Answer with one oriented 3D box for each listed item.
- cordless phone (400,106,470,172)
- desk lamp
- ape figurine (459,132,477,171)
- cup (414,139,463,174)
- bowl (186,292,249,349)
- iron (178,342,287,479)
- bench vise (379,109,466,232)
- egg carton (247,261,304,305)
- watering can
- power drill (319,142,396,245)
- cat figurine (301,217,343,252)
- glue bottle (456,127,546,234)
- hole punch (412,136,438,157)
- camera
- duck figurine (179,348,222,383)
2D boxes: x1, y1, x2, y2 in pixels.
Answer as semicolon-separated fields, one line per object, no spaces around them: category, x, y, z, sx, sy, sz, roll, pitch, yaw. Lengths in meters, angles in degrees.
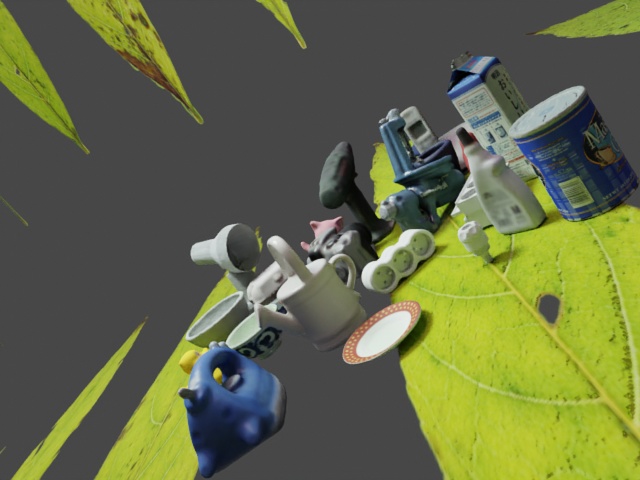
cordless phone;0.271;-0.232;1.263;0.147;0.185;0.094;-35;12;10
desk lamp;-0.221;0.076;1.454;0.202;0.214;0.118;-27;16;41
ape figurine;0.315;-0.178;1.154;0.076;0.092;0.077;-42;13;-21
cup;0.251;-0.147;1.219;0.117;0.095;0.092;-23;19;51
bowl;-0.223;0.199;1.328;0.167;0.075;0.167;-35;12;9
iron;-0.133;0.214;0.832;0.118;0.141;0.258;-36;12;8
bench vise;0.172;-0.131;1.074;0.121;0.220;0.208;-28;15;39
egg carton;-0.104;0.102;1.366;0.150;0.069;0.107;-41;12;-17
watering can;-0.025;0.079;0.906;0.173;0.194;0.100;-45;14;-33
power drill;0.078;-0.101;1.265;0.075;0.208;0.230;-31;13;28
cat figurine;0.012;0.005;1.280;0.127;0.118;0.067;-28;15;38
glue bottle;0.244;-0.087;0.809;0.037;0.173;0.078;-44;13;-28
hole punch;0.252;-0.190;1.395;0.101;0.091;0.108;-42;13;-24
camera;0.053;0.012;1.169;0.142;0.101;0.137;-22;19;52
duck figurine;-0.239;0.258;1.116;0.105;0.086;0.077;-46;14;-35
